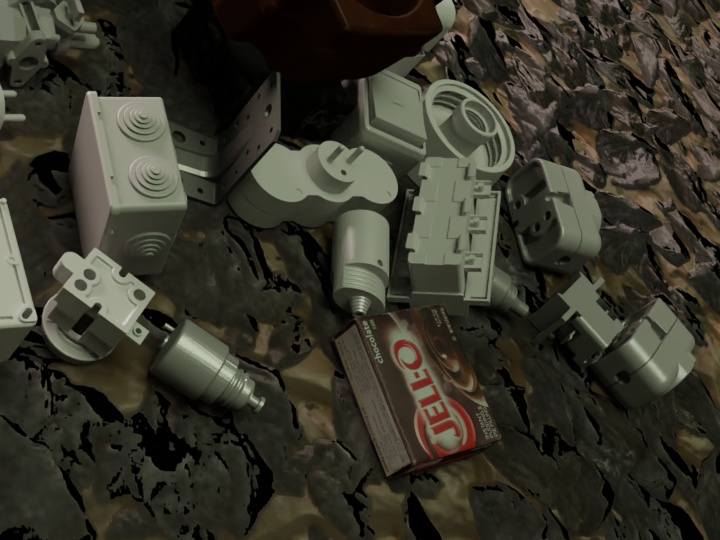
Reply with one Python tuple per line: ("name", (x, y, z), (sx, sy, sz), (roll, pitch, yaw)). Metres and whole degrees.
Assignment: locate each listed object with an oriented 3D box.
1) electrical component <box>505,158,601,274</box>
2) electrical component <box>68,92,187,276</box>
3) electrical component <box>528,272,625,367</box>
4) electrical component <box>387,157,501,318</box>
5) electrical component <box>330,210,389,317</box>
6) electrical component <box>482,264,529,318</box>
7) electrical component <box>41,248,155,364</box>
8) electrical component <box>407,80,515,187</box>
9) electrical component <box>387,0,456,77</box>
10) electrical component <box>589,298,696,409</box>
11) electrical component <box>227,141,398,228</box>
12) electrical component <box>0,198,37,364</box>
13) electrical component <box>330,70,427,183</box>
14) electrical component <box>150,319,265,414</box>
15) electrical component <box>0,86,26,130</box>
("electrical component", (0.177, -0.047, 0.971), (0.059, 0.054, 0.095), (12, 53, -33))
("electrical component", (-0.146, -0.051, 0.673), (0.048, 0.099, 0.099), (-4, 62, -26))
("electrical component", (0.187, 0.044, 0.916), (0.063, 0.042, 0.081), (48, 44, 7))
("electrical component", (0.067, -0.029, 0.849), (0.079, 0.063, 0.121), (2, 47, 11))
("electrical component", (0.000, 0.000, 0.796), (0.043, 0.043, 0.081), (23, 48, -26))
("electrical component", (0.113, 0.018, 0.883), (0.061, 0.035, 0.035), (35, 44, -17))
("electrical component", (-0.159, 0.025, 0.637), (0.066, 0.055, 0.048), (38, 43, -11))
("electrical component", (0.087, -0.117, 0.942), (0.108, 0.060, 0.108), (22, 48, -26))
("electrical component", (0.029, -0.214, 0.940), (0.059, 0.095, 0.053), (3, 59, -39))
("electrical component", (0.251, 0.076, 0.941), (0.059, 0.054, 0.095), (50, 42, 1))
("electrical component", (-0.025, -0.072, 0.806), (0.138, 0.074, 0.052), (-2, 62, -41))
("electrical component", (-0.227, 0.003, 0.592), (0.062, 0.061, 0.096), (-2, 62, -41))
("electrical component", (0.016, -0.127, 0.890), (0.062, 0.061, 0.096), (20, 49, -27))
("electrical component", (-0.094, 0.064, 0.673), (0.078, 0.040, 0.040), (36, 43, -14))
("electrical component", (-0.248, -0.102, 0.667), (0.079, 0.043, 0.077), (-7, 65, -43))
